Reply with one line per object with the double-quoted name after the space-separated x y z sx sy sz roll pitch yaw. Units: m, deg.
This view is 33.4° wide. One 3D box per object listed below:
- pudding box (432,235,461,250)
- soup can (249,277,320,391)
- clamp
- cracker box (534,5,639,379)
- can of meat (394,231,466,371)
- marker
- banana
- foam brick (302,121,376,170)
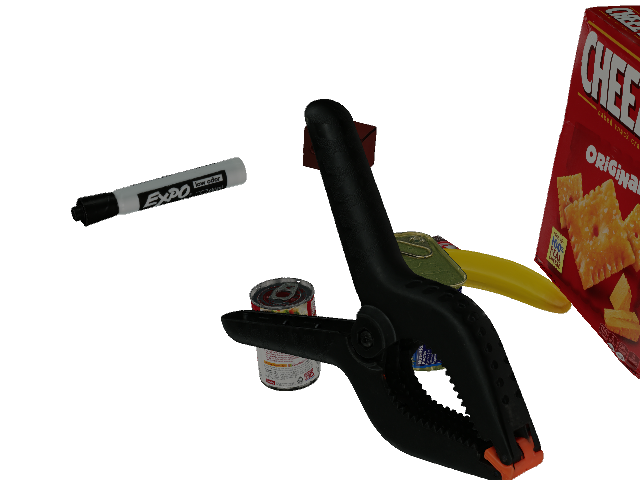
0.153 0.034 1.590 0.113 0.039 0.090 -16 25 -20 "pudding box"
-0.036 0.099 1.130 0.068 0.102 0.068 -4 24 2 "soup can"
0.034 0.036 0.551 0.036 0.165 0.210 -15 42 -43 "clamp"
0.228 -0.035 0.744 0.072 0.214 0.164 -6 33 -15 "cracker box"
0.080 0.052 0.914 0.057 0.084 0.102 -7 28 -17 "can of meat"
-0.106 -0.033 0.707 0.120 0.020 0.020 -17 8 -26 "marker"
0.159 0.040 1.100 0.198 0.037 0.069 7 42 12 "banana"
0.023 -0.115 1.297 0.078 0.053 0.051 14 31 20 "foam brick"
